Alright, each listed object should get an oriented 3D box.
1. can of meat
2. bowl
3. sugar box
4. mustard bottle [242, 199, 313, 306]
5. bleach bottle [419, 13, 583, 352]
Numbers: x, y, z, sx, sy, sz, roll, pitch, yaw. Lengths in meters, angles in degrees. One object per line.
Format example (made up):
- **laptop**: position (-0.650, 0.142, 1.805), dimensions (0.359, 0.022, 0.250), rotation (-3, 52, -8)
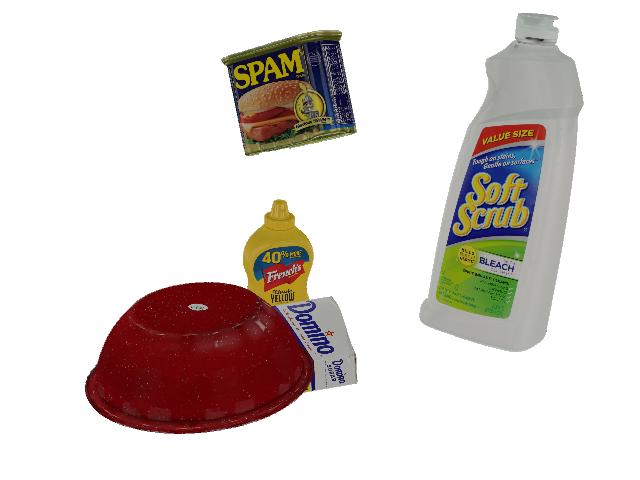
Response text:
- **can of meat**: position (-0.025, -0.120, 0.882), dimensions (0.102, 0.084, 0.057), rotation (-10, 3, 32)
- **bowl**: position (-0.085, 0.071, 0.747), dimensions (0.162, 0.055, 0.162), rotation (-2, 20, 1)
- **sugar box**: position (-0.061, 0.107, 1.011), dimensions (0.176, 0.048, 0.093), rotation (-11, 37, -7)
- **mustard bottle**: position (-0.058, 0.036, 1.451), dimensions (0.096, 0.192, 0.058), rotation (-5, 24, -18)
- **bleach bottle**: position (0.141, -0.047, 0.818), dimensions (0.103, 0.251, 0.067), rotation (16, 21, 32)
